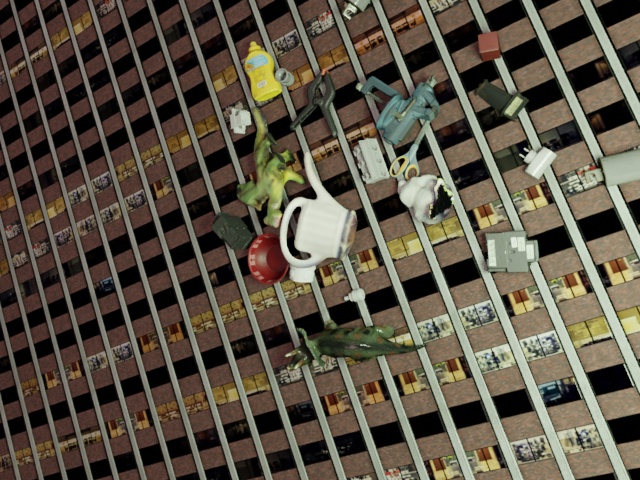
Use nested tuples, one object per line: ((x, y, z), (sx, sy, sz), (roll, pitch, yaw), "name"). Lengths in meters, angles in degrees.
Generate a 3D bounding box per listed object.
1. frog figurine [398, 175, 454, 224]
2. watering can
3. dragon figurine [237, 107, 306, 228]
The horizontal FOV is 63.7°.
((0.295, -0.118, 1.466), (0.160, 0.123, 0.136), (15, 106, 57), "frog figurine")
((0.005, -0.078, 1.540), (0.224, 0.104, 0.348), (14, 90, 5), "watering can")
((-0.194, -0.214, 1.654), (0.240, 0.121, 0.418), (-42, 59, 22), "dragon figurine")
